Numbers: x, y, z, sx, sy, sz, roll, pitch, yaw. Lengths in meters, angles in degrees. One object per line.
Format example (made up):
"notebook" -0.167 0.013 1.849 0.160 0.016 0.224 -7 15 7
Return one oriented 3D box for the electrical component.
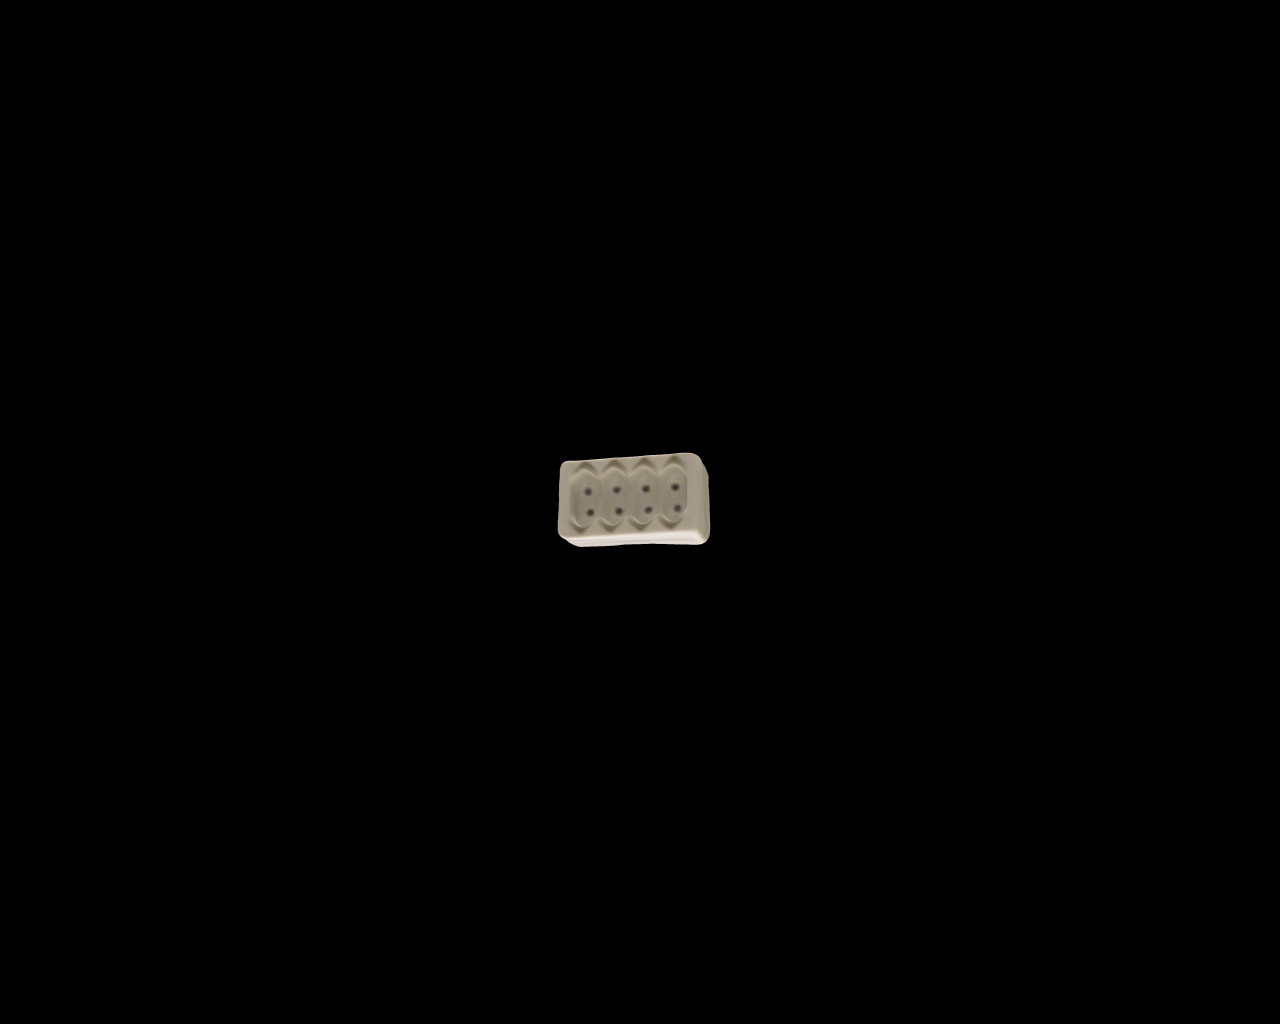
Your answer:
"electrical component" 0.001 -0.003 0.650 0.083 0.047 0.075 -2 -11 12
